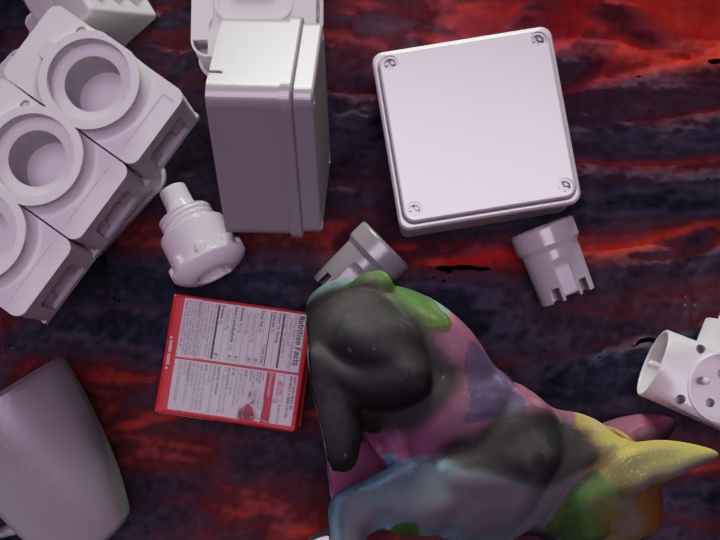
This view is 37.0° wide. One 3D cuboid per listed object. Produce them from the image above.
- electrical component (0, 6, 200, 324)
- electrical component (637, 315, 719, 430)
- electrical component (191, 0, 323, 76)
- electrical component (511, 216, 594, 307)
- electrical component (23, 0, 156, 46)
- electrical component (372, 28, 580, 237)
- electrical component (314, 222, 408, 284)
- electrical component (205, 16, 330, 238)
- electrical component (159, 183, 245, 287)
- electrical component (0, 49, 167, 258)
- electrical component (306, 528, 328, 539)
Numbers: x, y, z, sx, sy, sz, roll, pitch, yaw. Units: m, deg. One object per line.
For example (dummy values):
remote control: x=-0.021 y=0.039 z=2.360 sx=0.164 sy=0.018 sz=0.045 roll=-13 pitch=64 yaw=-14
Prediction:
electrical component: x=-0.173 y=-0.057 z=0.597 sx=0.089 sy=0.061 sz=0.150 roll=35 pitch=86 yaw=4
electrical component: x=0.219 y=0.054 z=0.647 sx=0.077 sy=0.044 sz=0.079 roll=23 pitch=84 yaw=3
electrical component: x=-0.063 y=-0.178 z=0.669 sx=0.078 sy=0.057 sz=0.113 roll=0 pitch=84 yaw=1
electrical component: x=0.119 y=-0.005 z=0.658 sx=0.040 sy=0.040 sz=0.046 roll=-21 pitch=90 yaw=-1
electrical component: x=-0.181 y=-0.156 z=0.669 sx=0.077 sy=0.066 sz=0.047 roll=-34 pitch=84 yaw=26
electrical component: x=0.069 y=-0.082 z=0.657 sx=0.109 sy=0.056 sz=0.108 roll=-9 pitch=84 yaw=0
electrical component: x=0.000 y=0.000 z=0.659 sx=0.046 sy=0.040 sz=0.040 roll=-44 pitch=85 yaw=3
electrical component: x=-0.050 y=-0.082 z=0.624 sx=0.057 sy=0.113 sz=0.078 roll=2 pitch=47 yaw=3
electrical component: x=-0.103 y=-0.024 z=0.661 sx=0.048 sy=0.048 sz=0.062 roll=-28 pitch=75 yaw=-2
electrical component: x=-0.185 y=-0.069 z=0.660 sx=0.113 sy=0.057 sz=0.078 roll=42 pitch=86 yaw=5
electrical component: x=-0.058 y=0.191 z=0.622 sx=0.138 sy=0.073 sz=0.052 roll=-14 pitch=84 yaw=0
